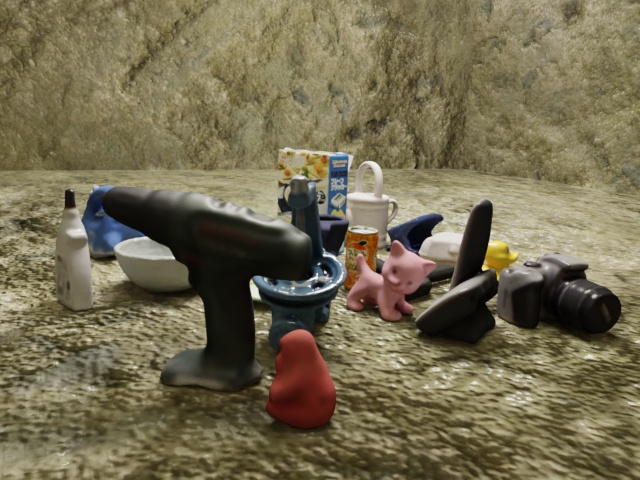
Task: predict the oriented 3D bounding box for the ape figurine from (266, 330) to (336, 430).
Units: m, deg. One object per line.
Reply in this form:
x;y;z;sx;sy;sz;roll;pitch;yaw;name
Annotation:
-0.021;0.130;0.552;0.075;0.092;0.078;12;15;37;ape figurine

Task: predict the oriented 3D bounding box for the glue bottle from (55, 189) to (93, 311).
-0.360;0.012;0.835;0.037;0.173;0.077;-9;17;-42;glue bottle

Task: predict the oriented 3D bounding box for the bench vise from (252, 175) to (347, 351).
-0.031;0.017;0.765;0.121;0.220;0.207;0;13;-9;bench vise

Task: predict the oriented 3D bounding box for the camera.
0.356;0.078;0.842;0.143;0.101;0.136;-2;13;-19;camera

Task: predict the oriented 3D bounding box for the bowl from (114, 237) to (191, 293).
-0.250;0.044;0.941;0.167;0.075;0.167;2;12;0;bowl

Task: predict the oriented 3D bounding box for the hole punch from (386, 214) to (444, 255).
0.211;-0.019;1.284;0.109;0.091;0.100;-9;17;-42;hole punch

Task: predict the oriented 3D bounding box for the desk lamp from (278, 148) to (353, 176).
-0.026;-0.110;1.367;0.203;0.213;0.118;3;12;2;desk lamp

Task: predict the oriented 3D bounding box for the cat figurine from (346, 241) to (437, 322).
0.106;0.055;0.861;0.127;0.118;0.067;11;15;35;cat figurine

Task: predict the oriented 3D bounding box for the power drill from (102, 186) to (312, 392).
-0.124;0.050;0.622;0.229;0.208;0.075;4;12;5;power drill

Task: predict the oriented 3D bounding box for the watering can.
0.103;-0.082;1.308;0.100;0.194;0.173;13;16;40;watering can

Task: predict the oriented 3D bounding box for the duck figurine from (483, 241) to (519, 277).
0.309;0.044;1.027;0.104;0.086;0.077;1;12;-5;duck figurine

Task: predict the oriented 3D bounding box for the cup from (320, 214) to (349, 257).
0.010;0.004;1.129;0.091;0.095;0.117;2;12;-1;cup

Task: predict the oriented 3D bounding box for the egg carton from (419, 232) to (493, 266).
0.275;0.028;1.129;0.149;0.069;0.107;9;14;27;egg carton

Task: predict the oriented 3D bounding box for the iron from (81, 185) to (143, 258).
-0.439;-0.050;1.179;0.119;0.141;0.257;-9;17;-42;iron

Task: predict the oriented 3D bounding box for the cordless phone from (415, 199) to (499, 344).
0.198;0.038;0.798;0.093;0.185;0.148;9;14;27;cordless phone
